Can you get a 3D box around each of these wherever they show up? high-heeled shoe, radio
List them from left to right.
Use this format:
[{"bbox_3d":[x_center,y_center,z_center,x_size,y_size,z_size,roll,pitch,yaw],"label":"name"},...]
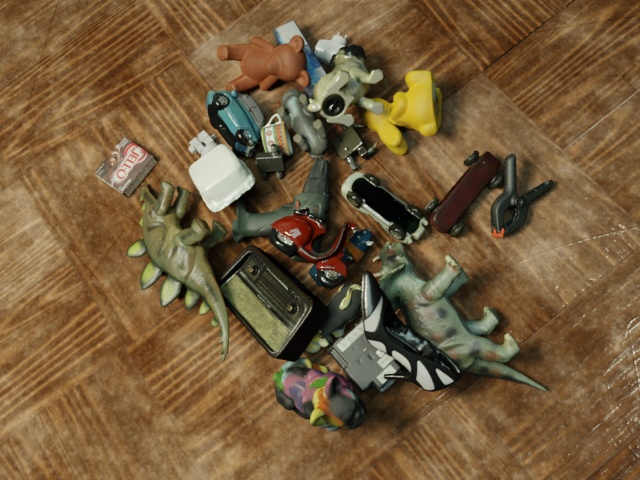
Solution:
[{"bbox_3d":[-0.098,0.119,1.062,0.230,0.073,0.131,40,92,34],"label":"radio"},{"bbox_3d":[0.162,0.164,0.966,0.145,0.086,0.248,-10,107,19],"label":"high-heeled shoe"}]

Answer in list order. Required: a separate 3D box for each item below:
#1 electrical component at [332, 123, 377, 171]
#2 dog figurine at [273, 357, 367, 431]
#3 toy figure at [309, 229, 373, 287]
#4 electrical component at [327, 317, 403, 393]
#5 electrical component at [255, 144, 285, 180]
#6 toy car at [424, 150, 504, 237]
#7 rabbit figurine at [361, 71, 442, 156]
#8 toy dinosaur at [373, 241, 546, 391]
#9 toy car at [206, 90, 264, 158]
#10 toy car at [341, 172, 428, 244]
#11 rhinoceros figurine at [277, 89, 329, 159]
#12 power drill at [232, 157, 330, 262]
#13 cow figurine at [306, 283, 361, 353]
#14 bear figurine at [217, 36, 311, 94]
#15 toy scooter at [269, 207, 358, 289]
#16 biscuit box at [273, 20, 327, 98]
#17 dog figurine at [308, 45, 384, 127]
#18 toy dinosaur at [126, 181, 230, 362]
[{"bbox_3d":[0.075,-0.213,1.190,0.078,0.045,0.102,-45,70,23],"label":"electrical component"},{"bbox_3d":[-0.007,0.280,0.979,0.192,0.219,0.108,26,76,11],"label":"dog figurine"},{"bbox_3d":[0.048,0.034,1.121,0.154,0.057,0.064,-37,81,-9],"label":"toy figure"},{"bbox_3d":[0.096,0.231,1.056,0.115,0.058,0.134,-39,74,-10],"label":"electrical component"},{"bbox_3d":[-0.110,-0.170,1.174,0.063,0.093,0.021,-2,50,5],"label":"electrical component"},{"bbox_3d":[0.302,-0.098,1.127,0.089,0.053,0.202,40,82,-1],"label":"toy car"},{"bbox_3d":[0.174,-0.269,1.172,0.173,0.122,0.162,1,85,21],"label":"rabbit figurine"},{"bbox_3d":[0.241,0.168,1.038,0.192,0.131,0.405,-36,81,13],"label":"toy dinosaur"},{"bbox_3d":[-0.179,-0.272,1.205,0.103,0.109,0.161,-36,83,-21],"label":"toy car"},{"bbox_3d":[0.136,-0.069,1.138,0.202,0.056,0.073,39,76,13],"label":"toy car"},{"bbox_3d":[-0.034,-0.264,1.176,0.073,0.112,0.190,-36,60,13],"label":"rhinoceros figurine"},{"bbox_3d":[-0.083,-0.067,1.156,0.207,0.086,0.232,1,78,-1],"label":"power drill"},{"bbox_3d":[0.027,0.158,1.069,0.068,0.098,0.167,41,83,8],"label":"cow figurine"},{"bbox_3d":[-0.119,-0.381,1.183,0.132,0.120,0.196,-26,30,-31],"label":"bear figurine"},{"bbox_3d":[-0.002,-0.003,1.063,0.184,0.075,0.135,37,83,5],"label":"toy scooter"},{"bbox_3d":[-0.037,-0.406,1.241,0.059,0.062,0.203,-28,75,-2],"label":"biscuit box"},{"bbox_3d":[0.036,-0.339,1.146,0.172,0.121,0.191,-9,41,-17],"label":"dog figurine"},{"bbox_3d":[-0.284,0.033,1.111,0.198,0.105,0.472,-52,56,12],"label":"toy dinosaur"}]
